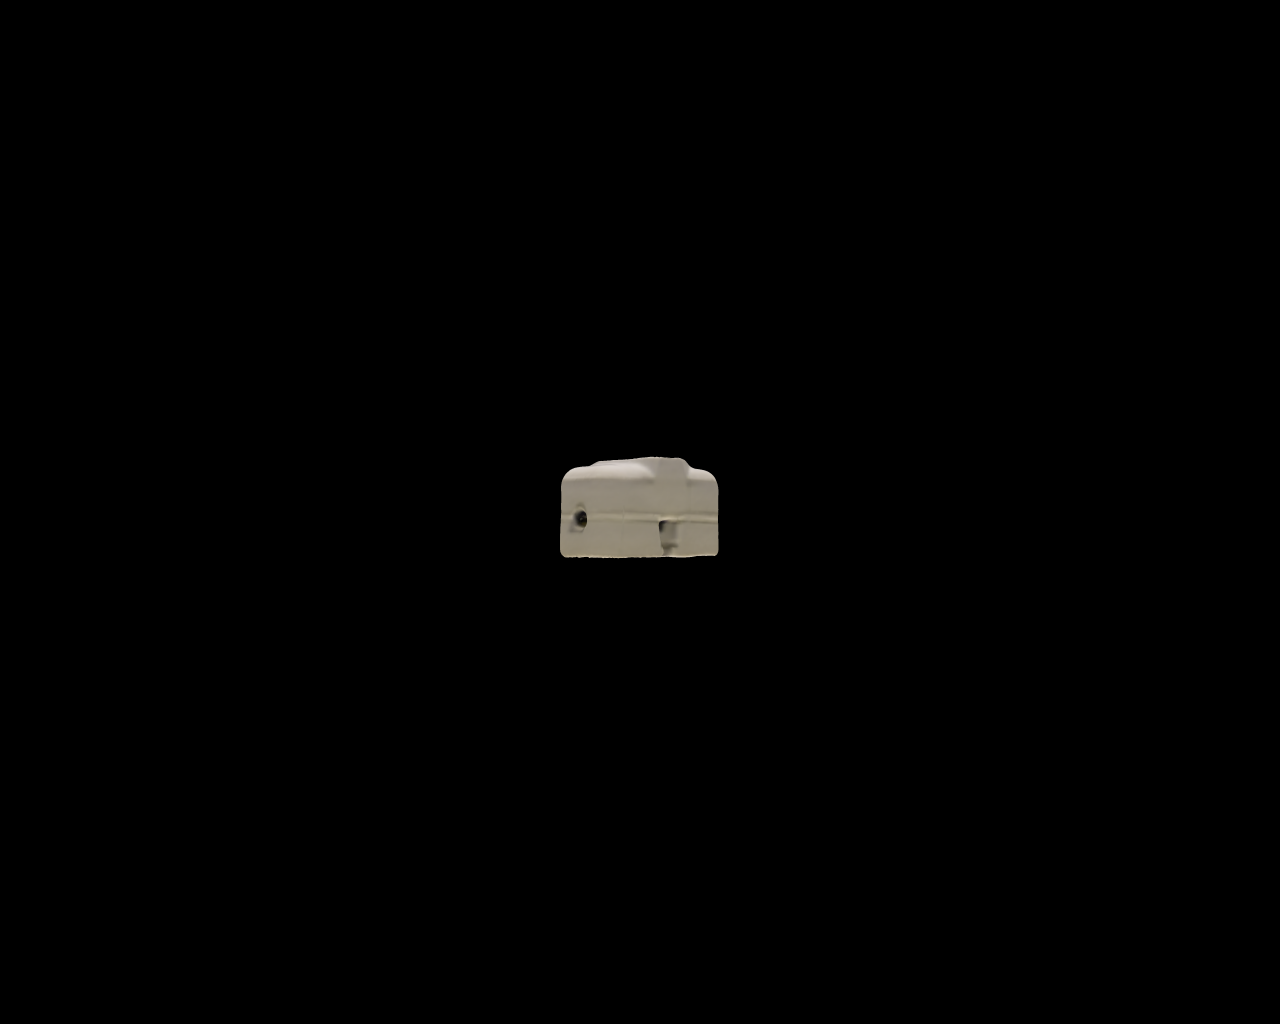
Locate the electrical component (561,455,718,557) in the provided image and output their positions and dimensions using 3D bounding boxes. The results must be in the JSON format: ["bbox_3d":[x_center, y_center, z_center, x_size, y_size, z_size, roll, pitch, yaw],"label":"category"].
[{"bbox_3d":[0.001,-0.003,0.650,0.095,0.059,0.053,2,-3,-40],"label":"electrical component"}]
